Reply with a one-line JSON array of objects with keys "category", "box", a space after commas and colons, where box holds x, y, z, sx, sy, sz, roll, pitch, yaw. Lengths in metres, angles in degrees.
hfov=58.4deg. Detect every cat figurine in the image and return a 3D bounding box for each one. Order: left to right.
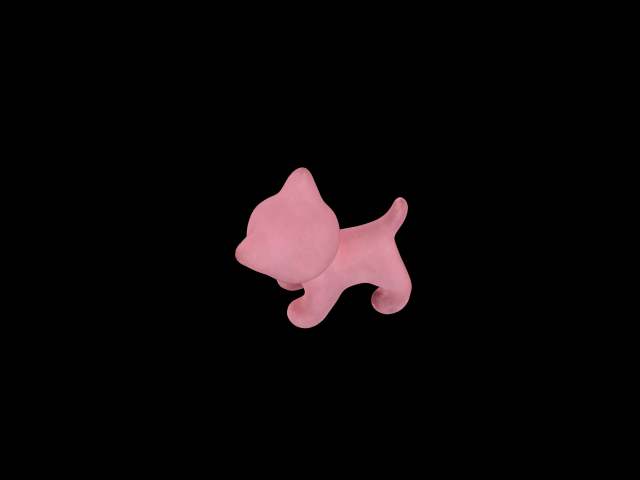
[{"category": "cat figurine", "box": [0.004, 0.001, 0.400, 0.128, 0.118, 0.067, -11, 47, -11]}]
